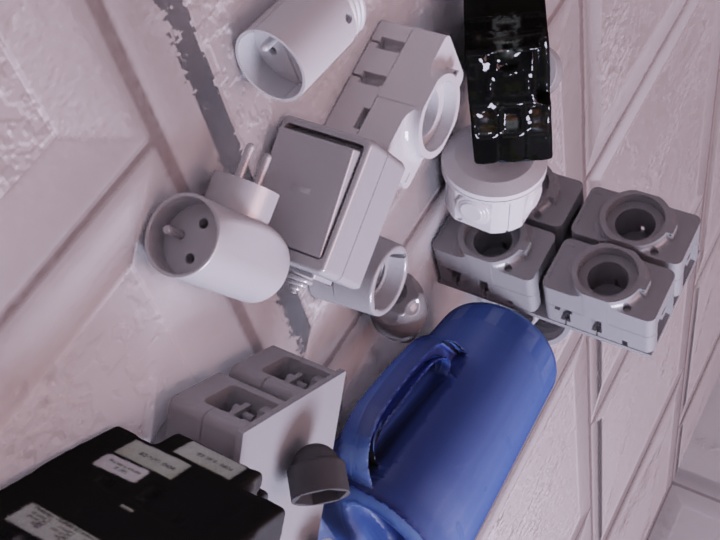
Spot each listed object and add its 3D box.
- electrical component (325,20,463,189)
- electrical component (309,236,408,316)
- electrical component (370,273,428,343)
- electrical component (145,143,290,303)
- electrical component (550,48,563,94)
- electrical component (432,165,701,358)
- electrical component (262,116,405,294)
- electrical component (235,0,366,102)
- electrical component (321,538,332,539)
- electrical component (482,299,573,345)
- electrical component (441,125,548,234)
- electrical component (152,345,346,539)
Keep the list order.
[{"bbox_3d":[0.026,-0.103,0.678,0.089,0.056,0.050,-63,154,-15],"label":"electrical component"},{"bbox_3d":[0.000,0.000,0.712,0.055,0.047,0.055,-44,144,-44],"label":"electrical component"},{"bbox_3d":[0.029,0.032,0.799,0.043,0.043,0.062,-58,154,-23],"label":"electrical component"},{"bbox_3d":[-0.067,-0.027,0.562,0.077,0.044,0.079,26,85,-65],"label":"electrical component"},{"bbox_3d":[0.136,-0.161,0.870,0.055,0.045,0.045,-15,121,-61],"label":"electrical component"},{"bbox_3d":[0.164,-0.018,0.864,0.105,0.186,0.060,-58,152,-24],"label":"electrical component"},{"bbox_3d":[-0.026,-0.033,0.619,0.061,0.062,0.096,25,85,-65],"label":"electrical component"},{"bbox_3d":[-0.025,-0.130,0.571,0.081,0.043,0.043,-52,149,-33],"label":"electrical component"},{"bbox_3d":[-0.011,0.200,0.693,0.043,0.043,0.081,-63,153,-16],"label":"electrical component"},{"bbox_3d":[0.158,0.019,0.977,0.060,0.108,0.108,-42,143,-36],"label":"electrical component"},{"bbox_3d":[0.103,-0.072,0.829,0.080,0.080,0.051,-54,156,-31],"label":"electrical component"},{"bbox_3d":[-0.075,0.150,0.655,0.105,0.060,0.186,-25,130,-56],"label":"electrical component"}]
